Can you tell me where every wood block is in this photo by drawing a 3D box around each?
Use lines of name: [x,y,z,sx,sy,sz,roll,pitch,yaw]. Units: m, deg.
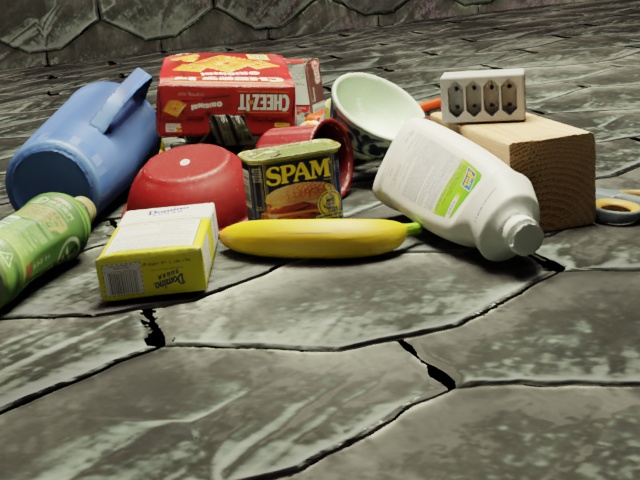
wood block: [0.191,-0.076,1.086,0.090,0.091,0.206,-9,16,-13]

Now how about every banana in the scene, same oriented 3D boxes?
banana: [-0.007,0.000,0.996,0.198,0.037,0.069,0,-4,12]

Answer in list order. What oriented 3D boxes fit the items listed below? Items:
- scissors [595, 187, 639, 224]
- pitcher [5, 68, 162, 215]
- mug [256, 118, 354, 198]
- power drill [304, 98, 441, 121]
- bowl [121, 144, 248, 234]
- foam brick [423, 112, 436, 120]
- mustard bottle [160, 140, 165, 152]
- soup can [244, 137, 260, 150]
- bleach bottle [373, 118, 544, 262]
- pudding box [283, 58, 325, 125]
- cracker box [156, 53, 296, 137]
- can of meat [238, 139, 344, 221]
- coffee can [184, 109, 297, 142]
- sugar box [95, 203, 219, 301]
scissors: [0.264,-0.042,1.076,0.096,0.016,0.202,-20,21,-41]
pitcher: [-0.271,-0.105,1.248,0.145,0.149,0.242,-7,20,8]
mug: [-0.013,-0.090,1.212,0.082,0.093,0.117,0,9,34]
power drill: [0.096,-0.173,1.517,0.188,0.057,0.184,5,23,42]
bowl: [-0.138,-0.059,1.140,0.162,0.055,0.162,-6,29,3]
foam brick: [0.149,-0.107,1.229,0.053,0.078,0.051,2,18,32]
mustard bottle: [-0.265,-0.118,1.441,0.096,0.058,0.192,-21,21,-38]
soup can: [-0.088,-0.116,1.358,0.069,0.068,0.102,8,20,39]
bleach bottle: [0.131,-0.036,0.988,0.068,0.103,0.251,19,14,-23]
pudding box: [-0.039,-0.217,1.607,0.090,0.113,0.039,8,24,38]
cracker box: [-0.119,-0.185,1.340,0.164,0.072,0.214,-1,18,-6]
can of meat: [-0.028,-0.052,1.086,0.102,0.084,0.057,-11,17,-19]
coffee can: [-0.117,-0.178,1.517,0.140,0.103,0.103,-13,18,-24]
sugar box: [-0.146,0.008,0.991,0.093,0.048,0.176,-6,12,1]
